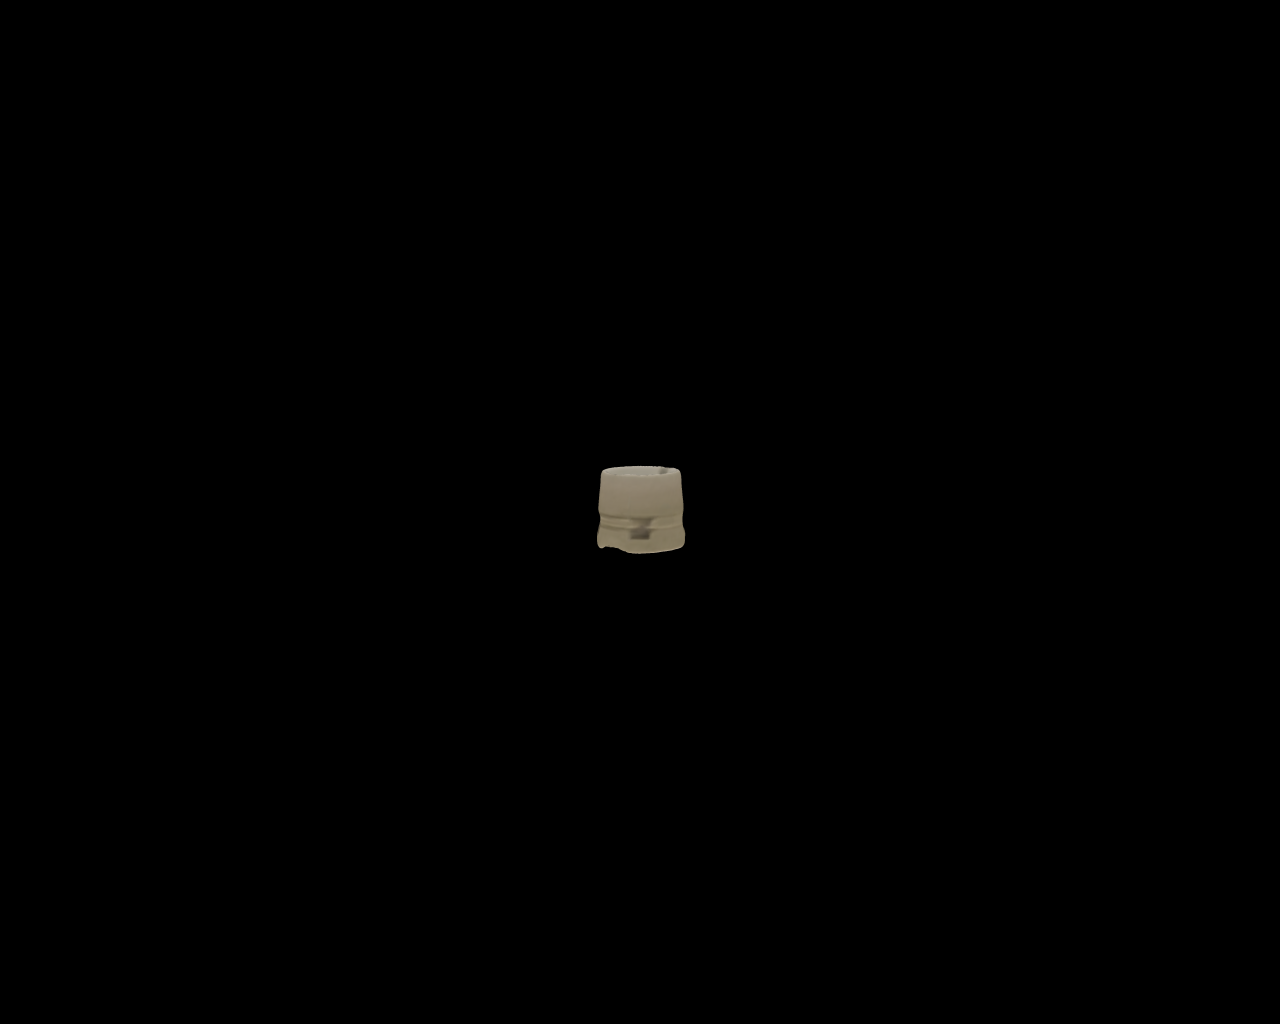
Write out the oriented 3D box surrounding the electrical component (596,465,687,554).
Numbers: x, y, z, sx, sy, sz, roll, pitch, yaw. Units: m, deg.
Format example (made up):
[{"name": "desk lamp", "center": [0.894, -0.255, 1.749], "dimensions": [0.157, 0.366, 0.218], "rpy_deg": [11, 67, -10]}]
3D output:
[{"name": "electrical component", "center": [0.001, -0.003, 0.650], "dimensions": [0.055, 0.047, 0.055], "rpy_deg": [0, 9, 0]}]
